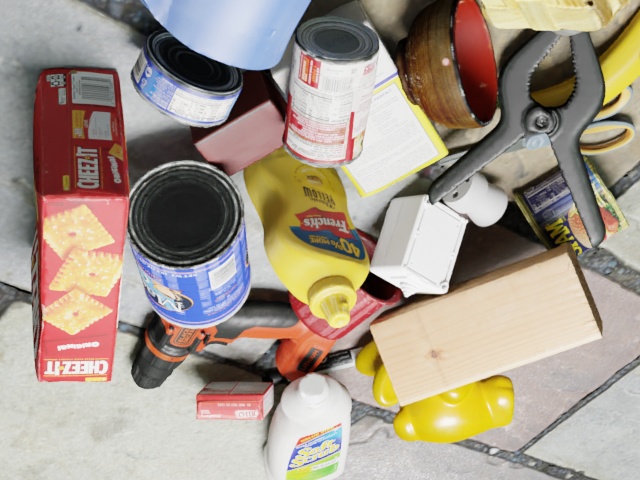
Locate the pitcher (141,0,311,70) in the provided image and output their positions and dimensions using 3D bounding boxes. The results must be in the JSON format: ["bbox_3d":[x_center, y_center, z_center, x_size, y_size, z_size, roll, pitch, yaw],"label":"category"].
[{"bbox_3d":[-0.023,-0.250,0.739,0.145,0.149,0.243,25,121,-18],"label":"pitcher"}]

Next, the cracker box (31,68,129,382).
[{"bbox_3d":[-0.204,-0.010,0.887,0.072,0.164,0.214,1,134,-16],"label":"cracker box"}]

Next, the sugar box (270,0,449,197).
[{"bbox_3d":[0.035,-0.120,0.939,0.093,0.048,0.176,-28,132,11],"label":"sugar box"}]

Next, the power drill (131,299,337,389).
[{"bbox_3d":[-0.090,0.105,1.120,0.187,0.057,0.185,10,136,-28],"label":"power drill"}]

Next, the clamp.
[{"bbox_3d":[0.188,-0.105,0.959,0.164,0.036,0.210,8,104,9],"label":"clamp"}]

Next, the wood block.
[{"bbox_3d":[0.166,0.083,1.061,0.206,0.091,0.090,-21,180,16],"label":"wood block"}]

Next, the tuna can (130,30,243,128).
[{"bbox_3d":[-0.105,-0.130,0.852,0.086,0.086,0.034,12,128,-28],"label":"tuna can"}]

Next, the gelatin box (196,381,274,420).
[{"bbox_3d":[-0.091,0.175,1.162,0.073,0.089,0.030,0,92,5],"label":"gelatin box"}]

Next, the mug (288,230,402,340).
[{"bbox_3d":[0.030,0.048,1.084,0.082,0.093,0.117,-41,153,30],"label":"mug"}]

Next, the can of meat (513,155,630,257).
[{"bbox_3d":[0.259,-0.029,1.096,0.084,0.057,0.102,-32,135,12],"label":"can of meat"}]

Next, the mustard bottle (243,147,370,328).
[{"bbox_3d":[-0.006,0.001,0.941,0.096,0.192,0.058,17,127,-32],"label":"mustard bottle"}]

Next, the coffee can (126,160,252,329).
[{"bbox_3d":[-0.115,0.007,0.949,0.102,0.103,0.140,-12,156,-6],"label":"coffee can"}]

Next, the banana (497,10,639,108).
[{"bbox_3d":[0.250,-0.155,0.973,0.198,0.037,0.069,-32,125,13],"label":"banana"}]

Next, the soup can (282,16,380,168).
[{"bbox_3d":[0.008,-0.118,0.852,0.068,0.068,0.102,-4,133,-14],"label":"soup can"}]

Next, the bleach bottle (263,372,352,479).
[{"bbox_3d":[-0.017,0.212,1.202,0.102,0.068,0.251,-12,152,-7],"label":"bleach bottle"}]

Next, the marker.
[{"bbox_3d":[-0.007,0.146,1.216,0.121,0.020,0.020,-14,137,-4],"label":"marker"}]

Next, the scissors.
[{"bbox_3d":[0.217,-0.113,1.025,0.201,0.016,0.096,-3,133,-15],"label":"scissors"}]

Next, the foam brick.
[{"bbox_3d":[-0.068,-0.101,0.919,0.078,0.053,0.051,-28,136,13],"label":"foam brick"}]
